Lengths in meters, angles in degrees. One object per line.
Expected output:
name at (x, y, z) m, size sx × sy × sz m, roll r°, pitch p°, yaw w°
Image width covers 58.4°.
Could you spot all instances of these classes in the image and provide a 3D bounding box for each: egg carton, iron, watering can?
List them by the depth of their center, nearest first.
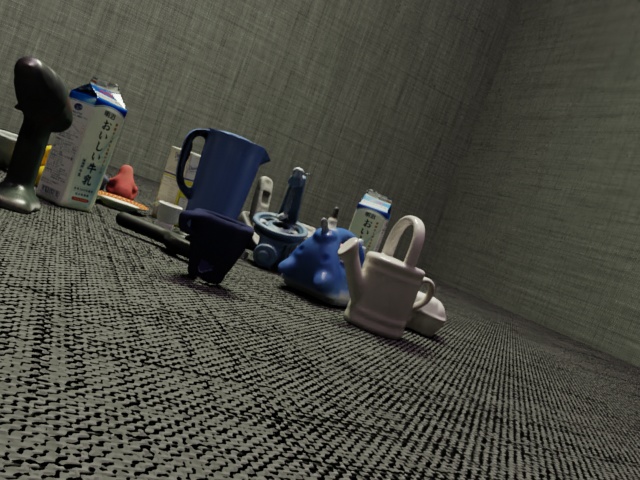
watering can at (0.111, 0.051, 0.919) m, size 0.173 × 0.194 × 0.100 m, roll 18°, pitch 3°, yaw -41°
iron at (0.036, 0.043, 1.077) m, size 0.118 × 0.141 × 0.259 m, roll 22°, pitch 3°, yaw 28°
egg carton at (0.167, 0.129, 1.099) m, size 0.150 × 0.069 × 0.107 m, roll 21°, pitch 3°, yaw 8°

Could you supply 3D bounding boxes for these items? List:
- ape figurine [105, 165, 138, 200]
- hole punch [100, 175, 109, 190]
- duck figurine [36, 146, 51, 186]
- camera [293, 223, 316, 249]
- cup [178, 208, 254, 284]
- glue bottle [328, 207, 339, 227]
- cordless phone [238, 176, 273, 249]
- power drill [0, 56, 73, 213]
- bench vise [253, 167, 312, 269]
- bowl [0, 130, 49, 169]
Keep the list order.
ape figurine at (-0.495, -0.144, 1.444) m, size 0.078 × 0.092 × 0.076 m, roll 19°, pitch 3°, yaw -17°
hole punch at (-0.556, -0.162, 1.359) m, size 0.101 × 0.091 × 0.108 m, roll 18°, pitch 4°, yaw -45°
duck figurine at (-0.560, -0.152, 1.180) m, size 0.078 × 0.086 × 0.104 m, roll 19°, pitch 3°, yaw -19°
camera at (-0.076, -0.005, 1.651) m, size 0.136 × 0.101 × 0.143 m, roll 20°, pitch 3°, yaw 3°
cup at (-0.157, 0.010, 0.799) m, size 0.091 × 0.095 × 0.118 m, roll 22°, pitch 3°, yaw 39°
glue bottle at (0.012, 0.005, 1.339) m, size 0.037 × 0.173 × 0.078 m, roll 23°, pitch 4°, yaw 42°
cordless phone at (-0.140, -0.065, 1.483) m, size 0.094 × 0.185 × 0.148 m, roll 21°, pitch 3°, yaw 24°
power drill at (-0.421, -0.150, 0.834) m, size 0.076 × 0.208 × 0.229 m, roll 19°, pitch 3°, yaw -16°
bench vise at (-0.084, -0.051, 1.245) m, size 0.122 × 0.220 × 0.207 m, roll 20°, pitch 3°, yaw -12°
bowl at (-0.655, -0.185, 1.265) m, size 0.167 × 0.075 × 0.167 m, roll 20°, pitch 3°, yaw -1°
